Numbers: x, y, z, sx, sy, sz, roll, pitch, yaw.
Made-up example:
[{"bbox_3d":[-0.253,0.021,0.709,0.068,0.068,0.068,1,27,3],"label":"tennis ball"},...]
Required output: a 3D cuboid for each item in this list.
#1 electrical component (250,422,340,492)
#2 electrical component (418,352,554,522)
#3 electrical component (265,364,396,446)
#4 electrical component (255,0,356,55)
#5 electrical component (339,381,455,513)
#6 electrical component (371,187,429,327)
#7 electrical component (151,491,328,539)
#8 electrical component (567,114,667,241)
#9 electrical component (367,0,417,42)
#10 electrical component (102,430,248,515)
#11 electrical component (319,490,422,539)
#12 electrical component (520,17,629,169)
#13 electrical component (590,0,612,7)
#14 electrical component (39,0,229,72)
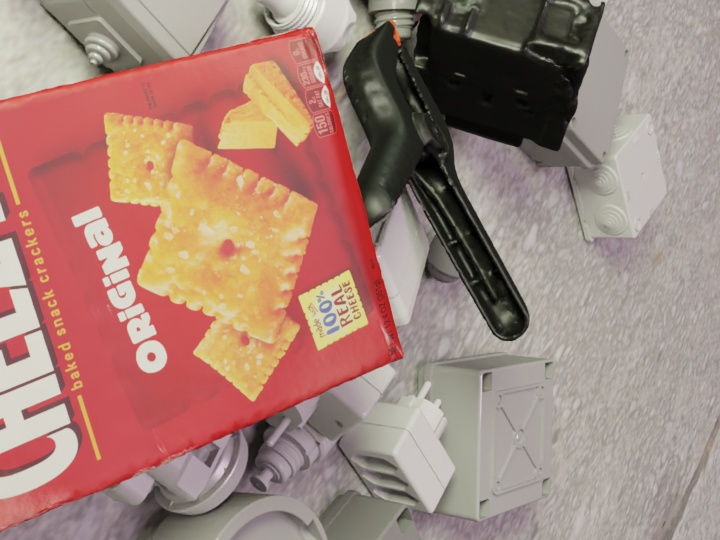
[{"bbox_3d":[-0.038,0.099,0.637,0.078,0.040,0.040,-48,127,-38],"label":"electrical component"},{"bbox_3d":[0.094,0.119,0.790,0.109,0.056,0.108,-1,93,-52],"label":"electrical component"},{"bbox_3d":[-0.038,0.064,0.599,0.083,0.047,0.075,40,54,-3],"label":"electrical component"},{"bbox_3d":[-0.036,-0.152,0.623,0.062,0.043,0.043,19,77,-49],"label":"electrical component"},{"bbox_3d":[0.034,0.110,0.722,0.076,0.047,0.065,-57,132,-33],"label":"electrical component"},{"bbox_3d":[0.000,0.000,0.640,0.096,0.062,0.061,-71,143,-51],"label":"electrical component"},{"bbox_3d":[-0.072,0.171,0.580,0.108,0.060,0.108,-4,95,-52],"label":"electrical component"},{"bbox_3d":[0.231,-0.084,0.958,0.099,0.048,0.099,-46,126,-40],"label":"electrical component"},{"bbox_3d":[0.022,-0.178,0.696,0.040,0.040,0.078,-10,100,-51],"label":"electrical component"},{"bbox_3d":[-0.095,0.089,0.551,0.057,0.058,0.078,49,55,-38],"label":"electrical component"},{"bbox_3d":[-0.002,0.215,0.675,0.109,0.056,0.108,-45,125,-41],"label":"electrical component"},{"bbox_3d":[0.170,-0.146,0.871,0.078,0.057,0.113,33,67,-47],"label":"electrical component"},{"bbox_3d":[0.179,-0.236,0.889,0.062,0.043,0.043,20,76,-49],"label":"electrical component"},{"bbox_3d":[-0.103,-0.138,0.524,0.061,0.061,0.096,46,57,-43],"label":"electrical component"}]
